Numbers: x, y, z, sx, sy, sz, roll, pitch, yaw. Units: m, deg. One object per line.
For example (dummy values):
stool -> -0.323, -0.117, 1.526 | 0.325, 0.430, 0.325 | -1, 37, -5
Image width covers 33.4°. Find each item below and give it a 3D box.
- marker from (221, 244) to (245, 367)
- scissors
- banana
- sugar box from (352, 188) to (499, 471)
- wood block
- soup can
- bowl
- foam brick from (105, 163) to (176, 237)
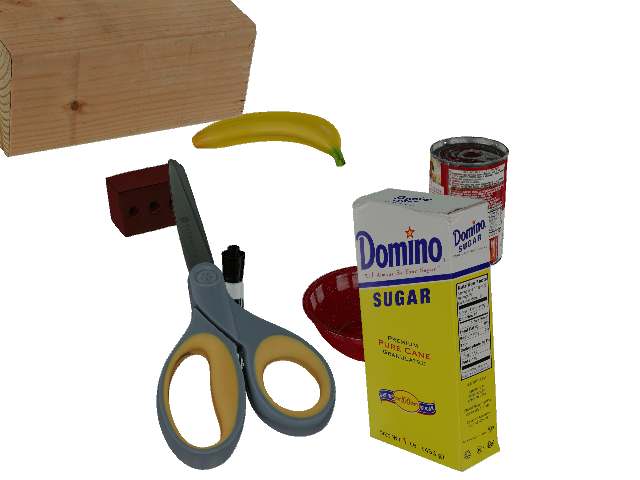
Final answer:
marker -> -0.071, 0.062, 0.862 | 0.020, 0.121, 0.020 | 2, 20, -1
scissors -> -0.041, 0.030, 0.560 | 0.096, 0.201, 0.016 | 4, -43, -5
banana -> -0.057, -0.131, 1.299 | 0.198, 0.037, 0.069 | 7, 39, 18
sugar box -> 0.070, 0.057, 0.720 | 0.048, 0.176, 0.094 | -19, 18, -37
wood block -> -0.165, -0.142, 0.854 | 0.205, 0.091, 0.090 | -14, 45, -33
soup can -> 0.130, -0.033, 0.943 | 0.068, 0.102, 0.068 | -1, 25, 1
bowl -> 0.061, 0.089, 1.192 | 0.162, 0.055, 0.162 | -1, 28, 0
foam brick -> -0.184, -0.044, 1.142 | 0.078, 0.053, 0.051 | -16, 29, -19
